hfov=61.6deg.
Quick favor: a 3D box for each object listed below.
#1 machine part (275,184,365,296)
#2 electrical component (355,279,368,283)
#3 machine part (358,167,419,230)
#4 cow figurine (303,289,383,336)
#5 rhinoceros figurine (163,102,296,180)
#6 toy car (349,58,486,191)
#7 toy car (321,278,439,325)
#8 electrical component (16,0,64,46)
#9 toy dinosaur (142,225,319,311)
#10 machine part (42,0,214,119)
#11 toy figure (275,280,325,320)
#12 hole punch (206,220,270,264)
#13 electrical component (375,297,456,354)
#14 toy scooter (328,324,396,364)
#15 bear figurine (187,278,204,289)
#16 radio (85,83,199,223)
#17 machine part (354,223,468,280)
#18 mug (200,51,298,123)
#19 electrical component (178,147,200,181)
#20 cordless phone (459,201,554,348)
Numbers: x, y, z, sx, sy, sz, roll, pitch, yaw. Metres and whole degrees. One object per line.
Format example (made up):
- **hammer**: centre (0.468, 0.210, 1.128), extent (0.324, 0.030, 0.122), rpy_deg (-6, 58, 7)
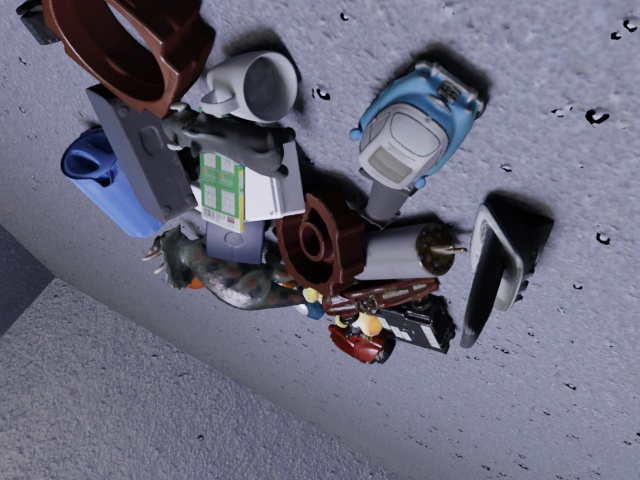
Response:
- **machine part**: centre (-0.002, -0.003, 0.828), extent (0.180, 0.056, 0.179), rpy_deg (28, 127, 45)
- **electrical component**: centre (0.074, 0.075, 0.974), extent (0.102, 0.045, 0.078), rpy_deg (26, 152, 16)
- **machine part**: centre (0.090, -0.066, 0.719), extent (0.084, 0.039, 0.138), rpy_deg (20, 151, 9)
- **cow figurine**: centre (0.048, 0.122, 1.052), extent (0.167, 0.068, 0.098), rpy_deg (38, -172, -5)
- **rhinoceros figurine**: centre (-0.122, -0.129, 0.703), extent (0.191, 0.112, 0.073), rpy_deg (22, 111, 28)
- **toy car**: centre (0.094, -0.106, 0.567), extent (0.109, 0.103, 0.161), rpy_deg (36, 157, -6)
- **toy car**: centre (0.096, 0.094, 0.899), extent (0.202, 0.053, 0.089), rpy_deg (-13, 123, 23)
- **electrical component**: centre (-0.392, -0.323, 0.783), extent (0.119, 0.075, 0.047), rpy_deg (10, 146, 33)
- **toy dinosaur**: centre (-0.169, 0.069, 1.080), extent (0.405, 0.192, 0.131), rpy_deg (32, 157, 7)
- **machine part**: centre (-0.247, -0.271, 0.693), extent (0.201, 0.087, 0.201), rpy_deg (39, 153, -12)
- **toy figure**: centre (-0.052, 0.114, 1.184), extent (0.154, 0.058, 0.064), rpy_deg (39, 116, -8)
- **hole punch**: centre (-0.152, -0.019, 0.988), extent (0.142, 0.092, 0.115), rpy_deg (11, 153, 1)
- **electrical component**: centre (0.166, 0.139, 0.968), extent (0.134, 0.058, 0.114), rpy_deg (13, 146, 38)
- **toy scooter**: centre (0.085, 0.221, 1.192), extent (0.135, 0.075, 0.184), rpy_deg (34, 159, 1)
- **bear figurine**: centre (-0.229, 0.048, 1.231), extent (0.196, 0.120, 0.132), rpy_deg (-13, 89, 24)
- **radio**: centre (-0.287, -0.146, 0.877), extent (0.131, 0.073, 0.229), rpy_deg (26, 142, 50)
- **machine part**: centre (0.112, 0.020, 0.796), extent (0.079, 0.079, 0.243), rpy_deg (45, 153, -23)
- **mug**: centre (-0.099, -0.183, 0.660), extent (0.107, 0.109, 0.080), rpy_deg (23, 147, 47)
- **electrical component**: centre (-0.212, -0.145, 0.899), extent (0.021, 0.063, 0.093), rpy_deg (23, 152, 20)
- **cordless phone**: centre (0.202, 0.061, 0.640), extent (0.089, 0.184, 0.146), rpy_deg (19, 151, 19)
